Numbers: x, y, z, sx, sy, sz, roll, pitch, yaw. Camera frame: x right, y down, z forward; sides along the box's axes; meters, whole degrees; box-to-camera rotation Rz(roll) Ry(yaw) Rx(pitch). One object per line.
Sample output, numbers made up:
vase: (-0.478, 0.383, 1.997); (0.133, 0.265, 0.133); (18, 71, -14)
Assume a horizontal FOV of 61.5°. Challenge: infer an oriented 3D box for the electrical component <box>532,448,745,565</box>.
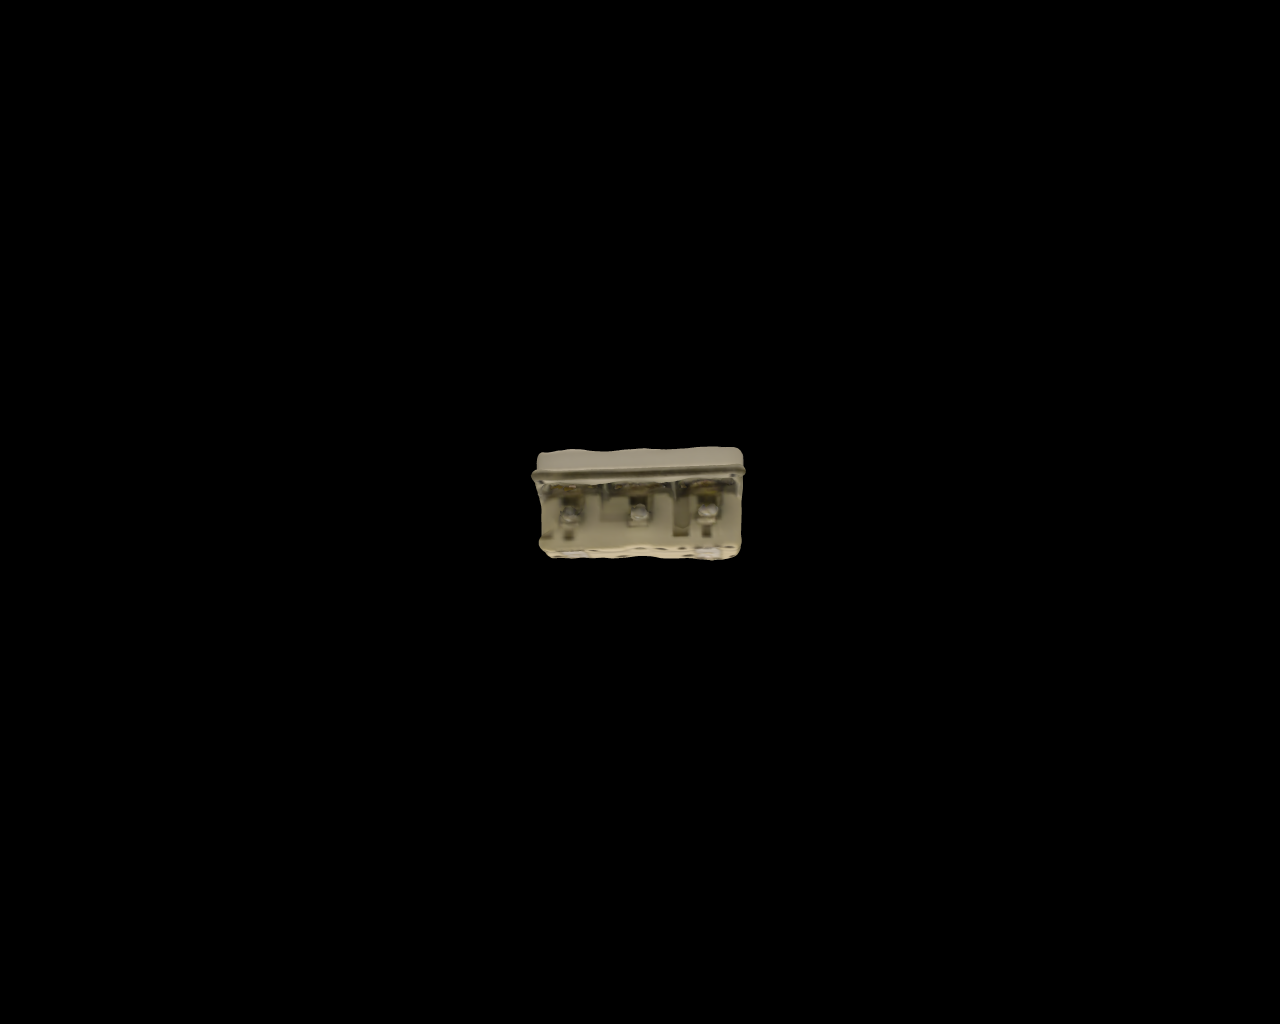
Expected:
electrical component: (0.001, -0.003, 0.650); (0.121, 0.063, 0.078); (0, -11, 2)
